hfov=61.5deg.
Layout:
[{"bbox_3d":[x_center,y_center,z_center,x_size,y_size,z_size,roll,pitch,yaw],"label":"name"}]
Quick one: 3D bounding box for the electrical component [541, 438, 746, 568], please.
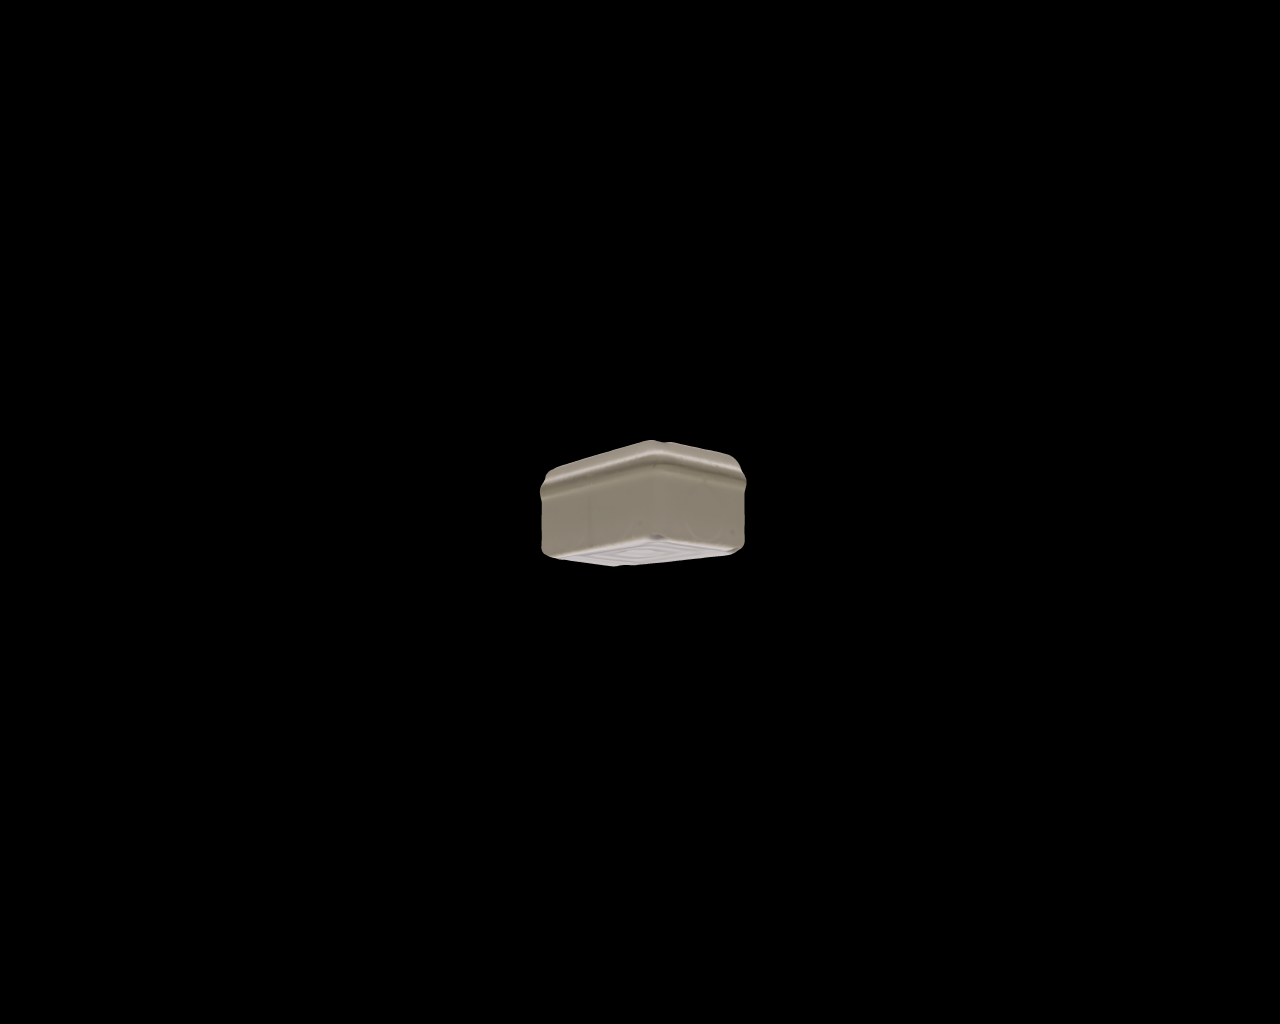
[{"bbox_3d":[0.001,-0.003,0.650,0.078,0.057,0.113,10,-14,-42],"label":"electrical component"}]
